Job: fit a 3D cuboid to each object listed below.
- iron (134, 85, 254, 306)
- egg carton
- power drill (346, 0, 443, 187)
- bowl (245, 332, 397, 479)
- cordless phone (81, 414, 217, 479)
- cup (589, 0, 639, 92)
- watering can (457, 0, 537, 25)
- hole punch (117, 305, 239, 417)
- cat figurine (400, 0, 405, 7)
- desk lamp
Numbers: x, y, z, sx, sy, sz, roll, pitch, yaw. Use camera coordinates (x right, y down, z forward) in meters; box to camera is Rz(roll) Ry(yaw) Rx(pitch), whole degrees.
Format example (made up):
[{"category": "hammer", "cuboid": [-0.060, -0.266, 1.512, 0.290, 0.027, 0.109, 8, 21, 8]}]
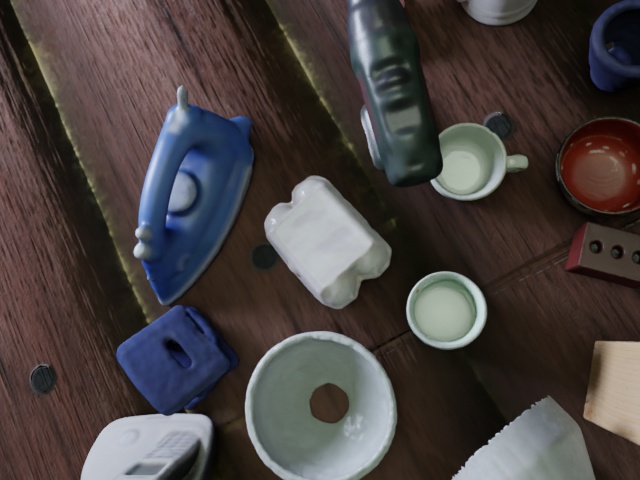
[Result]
[{"category": "iron", "cuboid": [-0.171, -0.050, 0.683, 0.118, 0.141, 0.258, 14, 83, 12]}, {"category": "egg carton", "cuboid": [0.006, 0.002, 0.682, 0.107, 0.069, 0.150, -43, 76, 0]}, {"category": "power drill", "cuboid": [0.077, -0.158, 0.626, 0.075, 0.208, 0.229, -16, 78, 7]}, {"category": "bowl", "cuboid": [0.004, 0.187, 0.648, 0.167, 0.075, 0.167, -2, 80, 9]}, {"category": "cordless phone", "cuboid": [-0.202, 0.245, 0.615, 0.147, 0.185, 0.094, -7, 79, 8]}, {"category": "cup", "cuboid": [0.347, -0.222, 0.651, 0.091, 0.095, 0.118, 11, 82, 11]}, {"category": "watering can", "cuboid": [0.218, -0.341, 0.641, 0.173, 0.194, 0.101, -44, 76, 0]}, {"category": "hole punch", "cuboid": [-0.167, 0.137, 0.676, 0.101, 0.091, 0.108, -44, 76, 0]}, {"category": "cat figurine", "cuboid": [0.068, -0.298, 0.698, 0.067, 0.118, 0.128, 1, 80, 10]}, {"category": "desk lamp", "cuboid": [0.222, 0.247, 0.530, 0.118, 0.214, 0.203, -41, 76, 1]}]
